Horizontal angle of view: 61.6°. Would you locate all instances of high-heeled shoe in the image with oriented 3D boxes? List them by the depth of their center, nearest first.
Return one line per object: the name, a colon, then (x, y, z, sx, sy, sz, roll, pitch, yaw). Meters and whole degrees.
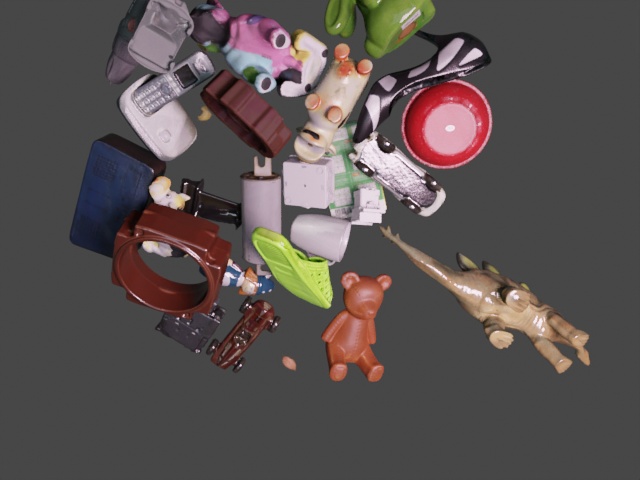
high-heeled shoe: (0.170, -0.244, 0.906, 0.145, 0.086, 0.248, 32, 96, 11)

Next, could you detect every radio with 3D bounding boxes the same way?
radio: (-0.398, -0.079, 1.058, 0.131, 0.073, 0.229, 23, 113, -3)

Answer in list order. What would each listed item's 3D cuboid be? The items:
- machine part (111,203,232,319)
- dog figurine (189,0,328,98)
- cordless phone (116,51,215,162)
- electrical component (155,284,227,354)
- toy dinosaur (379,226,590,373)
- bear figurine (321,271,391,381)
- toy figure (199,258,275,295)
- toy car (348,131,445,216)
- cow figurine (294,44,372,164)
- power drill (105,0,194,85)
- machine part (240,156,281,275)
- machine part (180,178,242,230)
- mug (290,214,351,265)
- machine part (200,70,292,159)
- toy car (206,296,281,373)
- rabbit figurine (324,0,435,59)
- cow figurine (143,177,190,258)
machine part: (-0.279, 0.045, 1.003, 0.201, 0.087, 0.200, 19, 128, -6)
dog figurine: (-0.118, -0.335, 0.916, 0.219, 0.191, 0.108, 37, 118, 29)
cordless phone: (-0.252, -0.243, 0.967, 0.184, 0.089, 0.146, -29, 119, 9)
electrical component: (-0.269, 0.161, 1.141, 0.115, 0.058, 0.134, 30, 112, -7)
toy dinosaur: (0.312, 0.107, 0.969, 0.471, 0.199, 0.105, 31, 102, -16)
bear figurine: (0.081, 0.167, 1.068, 0.120, 0.132, 0.195, 9, 119, -22)
toy figure: (-0.169, 0.077, 1.099, 0.154, 0.058, 0.064, 23, 155, -2)
toy car: (0.141, -0.119, 0.978, 0.201, 0.056, 0.073, 36, 104, -14)
cow figurine: (0.014, -0.222, 0.929, 0.085, 0.127, 0.195, 29, 90, 4)
power drill: (-0.283, -0.336, 0.886, 0.086, 0.207, 0.232, 26, 104, -30)
machine part: (-0.113, -0.043, 1.034, 0.079, 0.079, 0.243, 4, 112, 5)
machine part: (-0.213, -0.069, 1.056, 0.139, 0.039, 0.084, 20, 109, 2)
mug: (-0.002, -0.003, 1.042, 0.107, 0.081, 0.109, 18, 137, 10)
machine part: (-0.125, -0.214, 0.921, 0.179, 0.179, 0.056, 42, 84, -10)
toy car: (-0.168, 0.208, 1.151, 0.089, 0.053, 0.202, 37, 109, -11)
rabbit figurine: (0.082, -0.392, 0.876, 0.159, 0.121, 0.170, -41, 83, 25)
cow figurine: (-0.287, -0.038, 1.035, 0.098, 0.068, 0.167, 22, 131, 8)
